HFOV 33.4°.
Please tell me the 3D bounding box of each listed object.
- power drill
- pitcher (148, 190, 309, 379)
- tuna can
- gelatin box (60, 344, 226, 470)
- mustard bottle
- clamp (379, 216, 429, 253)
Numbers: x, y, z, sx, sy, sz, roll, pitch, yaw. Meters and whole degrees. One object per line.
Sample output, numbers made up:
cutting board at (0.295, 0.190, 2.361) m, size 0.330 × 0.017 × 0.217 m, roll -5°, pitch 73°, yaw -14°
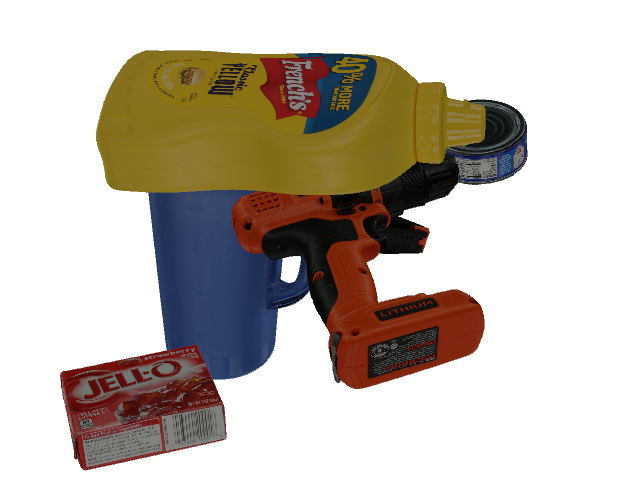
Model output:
power drill at (0.045, 0.011, 0.776) m, size 0.184 × 0.057 × 0.188 m, roll -17°, pitch 44°, yaw -12°
pitcher at (-0.083, 0.009, 0.983) m, size 0.144 × 0.243 × 0.149 m, roll -10°, pitch 36°, yaw -18°
tuna can at (0.140, -0.089, 0.945) m, size 0.086 × 0.034 × 0.086 m, roll -6°, pitch 41°, yaw 5°
gelatin box at (-0.108, 0.099, 0.646) m, size 0.089 × 0.030 × 0.073 m, roll -10°, pitch 25°, yaw -16°
mustard bottle at (-0.012, -0.062, 0.552) m, size 0.192 × 0.058 × 0.096 m, roll 3°, pitch 37°, yaw 11°
clamp at (0.021, -0.017, 1.189) m, size 0.210 × 0.036 × 0.164 m, roll 15°, pitch 21°, yaw -7°
